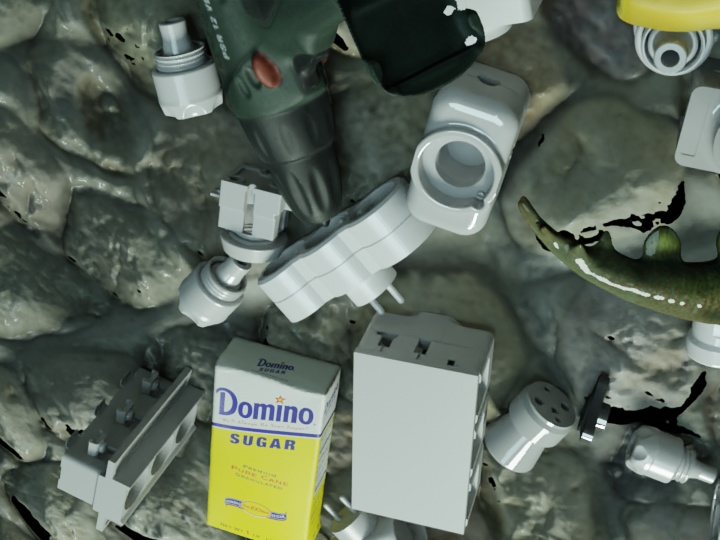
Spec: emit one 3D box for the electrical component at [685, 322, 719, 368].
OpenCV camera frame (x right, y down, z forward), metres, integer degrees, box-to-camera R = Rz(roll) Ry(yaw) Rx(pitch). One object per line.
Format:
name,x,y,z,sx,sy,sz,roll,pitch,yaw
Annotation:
electrical component,0.233,0.034,0.693,0.040,0.040,0.046,7,116,16

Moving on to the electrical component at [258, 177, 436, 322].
electrical component,0.000,0.000,0.747,0.138,0.052,0.073,-31,107,33

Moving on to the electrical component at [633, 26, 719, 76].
electrical component,0.174,-0.128,0.597,0.048,0.062,0.048,9,123,15

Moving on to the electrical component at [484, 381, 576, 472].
electrical component,0.123,0.113,0.778,0.045,0.045,0.055,34,125,-3

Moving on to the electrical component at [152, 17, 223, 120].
electrical component,-0.117,-0.134,0.710,0.043,0.043,0.062,0,119,20

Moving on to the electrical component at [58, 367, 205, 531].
electrical component,-0.182,0.135,0.855,0.063,0.121,0.078,24,126,8

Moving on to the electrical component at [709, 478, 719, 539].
electrical component,0.275,0.178,0.759,0.047,0.055,0.055,6,123,12

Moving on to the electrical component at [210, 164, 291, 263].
electrical component,-0.073,-0.038,0.754,0.066,0.048,0.055,15,117,11

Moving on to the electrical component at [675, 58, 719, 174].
electrical component,0.230,-0.081,0.611,0.089,0.055,0.050,13,124,12

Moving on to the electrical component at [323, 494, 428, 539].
electrical component,0.003,0.216,0.888,0.077,0.043,0.079,-32,106,33

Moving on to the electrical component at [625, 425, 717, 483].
electrical component,0.222,0.135,0.763,0.061,0.035,0.035,21,125,4

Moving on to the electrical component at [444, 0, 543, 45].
electrical component,0.057,-0.164,0.624,0.089,0.050,0.055,-3,119,22

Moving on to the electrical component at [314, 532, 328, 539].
electrical component,-0.055,0.256,0.934,0.048,0.048,0.062,41,132,-8

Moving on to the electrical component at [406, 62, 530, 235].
electrical component,0.066,-0.073,0.672,0.054,0.059,0.095,20,125,7

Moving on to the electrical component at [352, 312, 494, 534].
electrical component,0.045,0.111,0.794,0.089,0.061,0.150,10,124,14

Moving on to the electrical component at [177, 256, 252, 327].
electrical component,-0.104,0.011,0.797,0.043,0.043,0.062,41,124,-8
